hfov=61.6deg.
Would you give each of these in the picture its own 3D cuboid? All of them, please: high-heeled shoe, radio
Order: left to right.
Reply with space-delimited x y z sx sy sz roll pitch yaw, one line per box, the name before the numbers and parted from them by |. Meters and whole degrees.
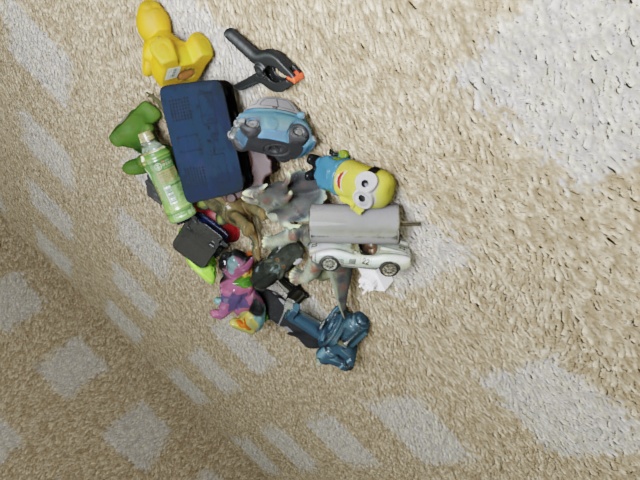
radio | -0.220 -0.196 1.058 0.131 0.073 0.229 -8 105 11
high-heeled shoe | -0.081 0.216 1.533 0.086 0.145 0.249 -58 45 16

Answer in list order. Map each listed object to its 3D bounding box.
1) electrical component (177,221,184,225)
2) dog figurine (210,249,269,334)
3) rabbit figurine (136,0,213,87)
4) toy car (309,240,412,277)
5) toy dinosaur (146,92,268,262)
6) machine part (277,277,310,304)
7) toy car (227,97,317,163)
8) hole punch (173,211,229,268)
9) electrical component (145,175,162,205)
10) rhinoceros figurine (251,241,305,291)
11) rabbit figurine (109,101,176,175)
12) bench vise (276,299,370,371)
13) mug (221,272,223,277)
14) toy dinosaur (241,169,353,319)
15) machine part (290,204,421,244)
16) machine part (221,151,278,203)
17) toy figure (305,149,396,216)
electrical component | -0.384 -0.104 1.480 0.075 0.048 0.119 59 153 18
dog figurine | -0.199 0.124 1.440 0.191 0.108 0.219 27 112 -7
rabbit figurine | -0.308 -0.392 1.079 0.173 0.122 0.162 59 156 4
toy car | 0.078 0.025 1.054 0.202 0.073 0.056 6 125 -1
toy dinosaur | -0.261 -0.147 1.277 0.199 0.105 0.470 0 122 51
machine part | -0.092 0.115 1.434 0.139 0.039 0.084 44 152 -2
toy car | -0.089 -0.215 1.012 0.161 0.103 0.109 9 160 -19
hole punch | -0.300 -0.007 1.395 0.142 0.092 0.115 39 112 3
electrical component | -0.382 -0.143 1.394 0.134 0.115 0.058 35 141 19
rhinoceros figurine | -0.105 0.055 1.312 0.073 0.112 0.190 50 128 0
rabbit figurine | -0.421 -0.233 1.331 0.121 0.159 0.170 -18 128 43
bench vise | 0.004 0.228 1.360 0.240 0.129 0.223 31 140 -10
mug | -0.240 0.096 1.539 0.110 0.081 0.107 20 129 36
toy dinosaur | -0.001 0.004 1.154 0.192 0.131 0.404 -23 119 42
machine part | 0.066 -0.030 1.010 0.243 0.079 0.079 0 133 7
machine part | -0.177 -0.166 1.124 0.179 0.056 0.179 3 107 8
toy figure | 0.056 -0.115 0.993 0.180 0.089 0.082 27 139 38
